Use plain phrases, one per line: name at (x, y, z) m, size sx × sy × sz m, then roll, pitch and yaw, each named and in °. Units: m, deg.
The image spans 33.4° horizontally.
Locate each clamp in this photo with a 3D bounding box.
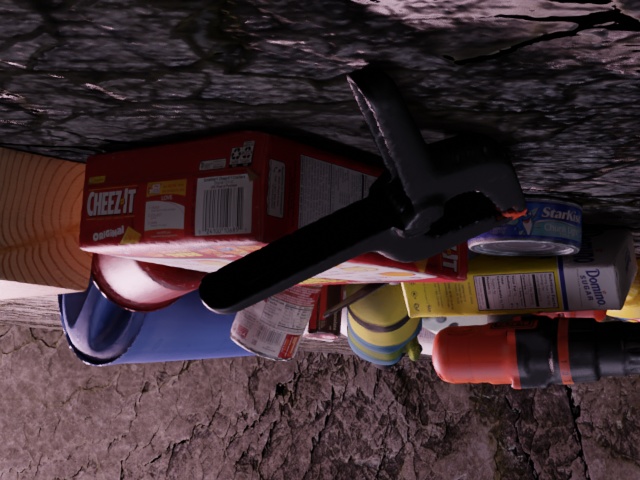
clamp at (0.039, -0.016, 0.594) m, size 0.209 × 0.036 × 0.165 m, roll 4°, pitch 136°, yaw -50°

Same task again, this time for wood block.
wood block at (-0.254, -0.005, 0.791) m, size 0.090 × 0.090 × 0.207 m, roll 11°, pitch 168°, yaw -38°

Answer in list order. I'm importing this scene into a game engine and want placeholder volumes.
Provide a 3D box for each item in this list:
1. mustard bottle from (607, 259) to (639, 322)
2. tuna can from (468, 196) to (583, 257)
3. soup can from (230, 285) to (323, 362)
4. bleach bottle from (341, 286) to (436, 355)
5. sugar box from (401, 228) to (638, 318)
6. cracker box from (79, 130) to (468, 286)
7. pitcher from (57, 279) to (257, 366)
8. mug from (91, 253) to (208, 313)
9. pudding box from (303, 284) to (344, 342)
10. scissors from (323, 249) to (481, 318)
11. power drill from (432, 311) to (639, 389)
mustard bottle at (0.336, 0.055, 1.073) m, size 0.096 × 0.058 × 0.191 m, roll -13°, pitch 163°, yaw 34°
tuna can at (0.154, -0.009, 0.804) m, size 0.086 × 0.034 × 0.086 m, roll 3°, pitch 172°, yaw 0°
soup can at (-0.038, 0.056, 1.016) m, size 0.068 × 0.102 × 0.068 m, roll 21°, pitch -171°, yaw -4°
bleach bottle at (0.120, 0.084, 1.285) m, size 0.251 × 0.102 × 0.068 m, roll 7°, pitch 166°, yaw 18°
sugar box at (0.164, 0.027, 0.879) m, size 0.176 × 0.048 × 0.093 m, roll -7°, pitch -164°, yaw 26°
cracker box at (-0.025, -0.014, 0.715) m, size 0.164 × 0.072 × 0.213 m, roll -3°, pitch 170°, yaw 40°
pitcher at (-0.128, 0.057, 1.085) m, size 0.149 × 0.145 × 0.242 m, roll 12°, pitch -177°, yaw 40°
mug at (-0.128, -0.004, 0.805) m, size 0.117 × 0.093 × 0.082 m, roll 45°, pitch 151°, yaw -15°
pudding box at (0.003, 0.059, 1.123) m, size 0.039 × 0.090 × 0.113 m, roll 5°, pitch 172°, yaw -5°
scissors at (0.054, 0.021, 0.854) m, size 0.201 × 0.016 × 0.096 m, roll -20°, pitch -162°, yaw -34°
power drill at (0.199, 0.071, 0.897) m, size 0.185 × 0.057 × 0.187 m, roll -3°, pitch -169°, yaw 19°
